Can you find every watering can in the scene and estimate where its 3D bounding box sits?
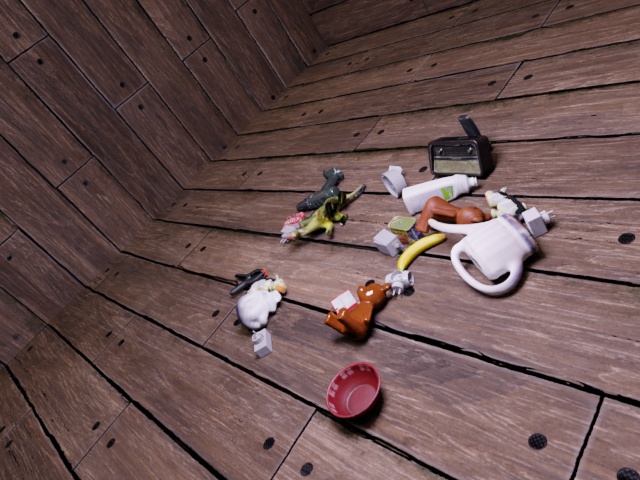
[{"bbox_3d":[0.463,0.000,1.458,0.224,0.102,0.355,-33,44,6],"label":"watering can"}]

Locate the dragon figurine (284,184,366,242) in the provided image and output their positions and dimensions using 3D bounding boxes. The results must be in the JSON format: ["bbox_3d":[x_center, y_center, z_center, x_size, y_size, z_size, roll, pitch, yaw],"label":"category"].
[{"bbox_3d":[0.006,-0.106,2.109,0.241,0.121,0.417,-12,21,45],"label":"dragon figurine"}]

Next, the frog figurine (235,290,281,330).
[{"bbox_3d":[-0.213,0.239,1.823,0.159,0.121,0.140,-22,64,6],"label":"frog figurine"}]
